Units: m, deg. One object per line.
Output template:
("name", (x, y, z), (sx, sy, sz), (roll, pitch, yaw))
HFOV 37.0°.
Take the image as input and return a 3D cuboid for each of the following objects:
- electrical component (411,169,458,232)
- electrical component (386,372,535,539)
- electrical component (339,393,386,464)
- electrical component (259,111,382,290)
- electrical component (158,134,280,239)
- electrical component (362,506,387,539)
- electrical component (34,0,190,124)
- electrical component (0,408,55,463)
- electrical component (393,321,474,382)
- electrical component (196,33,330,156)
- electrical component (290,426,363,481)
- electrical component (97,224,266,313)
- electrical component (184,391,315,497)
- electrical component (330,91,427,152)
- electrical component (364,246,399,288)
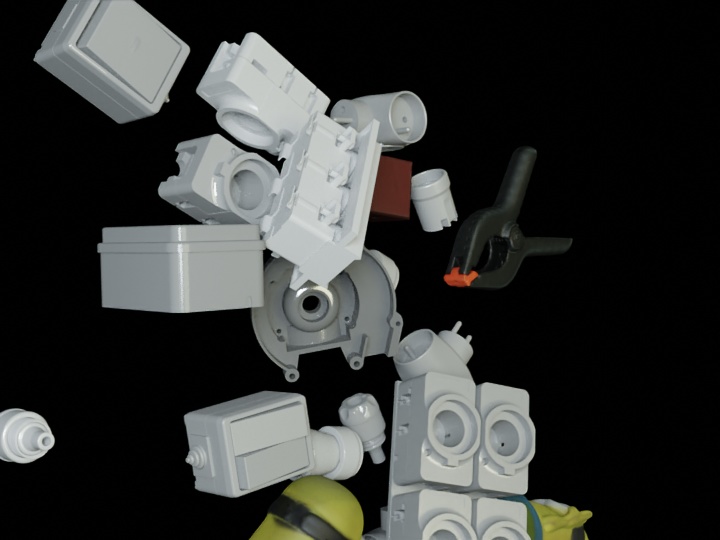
("electrical component", (0.067, -0.063, 0.983), (0.040, 0.040, 0.046), (-38, 118, -36))
("electrical component", (0.085, 0.187, 0.898), (0.105, 0.060, 0.186), (13, 69, -24))
("electrical component", (0.006, 0.138, 0.922), (0.035, 0.035, 0.061), (-36, 114, -36))
("electrical component", (-0.029, -0.056, 0.793), (0.063, 0.079, 0.121), (31, 44, -21))
("electrical component", (-0.098, -0.060, 0.826), (0.089, 0.056, 0.050), (34, 66, -35))
("electrical component", (0.037, 0.228, 0.938), (0.077, 0.043, 0.079), (1, 87, -41))
("electrical component", (-0.168, -0.150, 0.765), (0.096, 0.061, 0.061), (37, 64, -34))
("electrical component", (-0.219, 0.110, 0.706), (0.035, 0.061, 0.035), (2, 87, -41))
("electrical component", (0.078, 0.082, 0.981), (0.077, 0.043, 0.079), (53, 57, -26))
("electrical component", (-0.078, -0.134, 0.851), (0.089, 0.050, 0.055), (38, 64, -33))
("electrical component", (-0.031, 0.150, 0.881), (0.055, 0.045, 0.045), (8, 83, -41))
("electrical component", (-0.127, -0.003, 0.760), (0.078, 0.113, 0.057), (-3, 93, -41))
("electrical component", (-0.087, 0.133, 0.822), (0.096, 0.061, 0.061), (-12, 96, -41))
("electrical component", (0.002, -0.123, 0.902), (0.079, 0.077, 0.044), (-5, 91, -41))
("electrical component", (0.000, 0.000, 0.916), (0.055, 0.045, 0.045), (32, 68, -36))
